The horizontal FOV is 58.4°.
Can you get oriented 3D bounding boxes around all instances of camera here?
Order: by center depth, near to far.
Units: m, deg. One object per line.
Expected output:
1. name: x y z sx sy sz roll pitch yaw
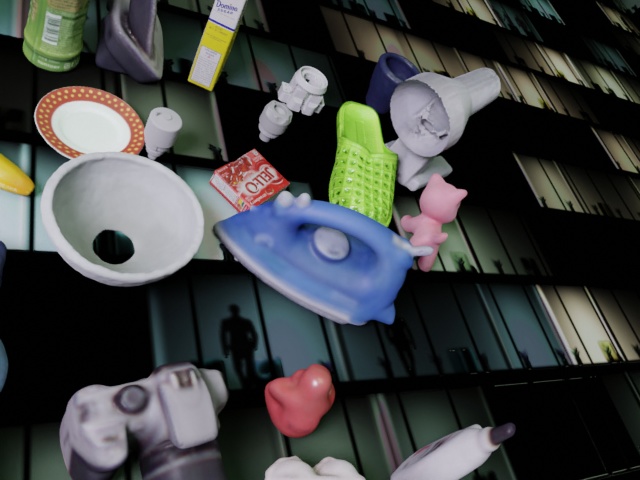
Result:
1. camera: -0.137 0.187 0.503 0.144 0.100 0.136 -5 59 -36

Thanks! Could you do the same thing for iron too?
1. iron: 0.007 0.003 0.713 0.259 0.141 0.118 25 46 -15

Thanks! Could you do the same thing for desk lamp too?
1. desk lamp: 0.185 -0.185 0.926 0.204 0.213 0.118 -25 72 -43

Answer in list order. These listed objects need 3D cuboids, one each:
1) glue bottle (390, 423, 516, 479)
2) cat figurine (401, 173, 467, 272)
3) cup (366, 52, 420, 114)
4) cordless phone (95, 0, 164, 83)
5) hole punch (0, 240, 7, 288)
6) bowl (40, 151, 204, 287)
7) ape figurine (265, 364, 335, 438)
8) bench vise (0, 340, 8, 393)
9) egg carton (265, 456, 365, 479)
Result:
1. glue bottle: 0.147 0.227 0.607 0.078 0.173 0.037 -27 73 -43
2. cat figurine: 0.176 -0.034 0.871 0.067 0.117 0.128 25 46 -14
3. cup: 0.137 -0.275 1.050 0.118 0.094 0.091 13 50 -25
4. cordless phone: -0.239 -0.324 0.776 0.094 0.184 0.147 7 53 -29
5. hole punch: -0.340 0.027 0.502 0.109 0.091 0.101 10 52 -27
6. bowl: -0.216 -0.012 0.625 0.168 0.074 0.167 18 49 -21
7. ape figurine: -0.015 0.163 0.609 0.078 0.092 0.076 25 46 -15
8. bench vise: -0.266 0.114 0.390 0.122 0.219 0.207 -19 68 -41
9. egg carton: -0.002 0.283 0.540 0.107 0.069 0.150 11 51 -26
